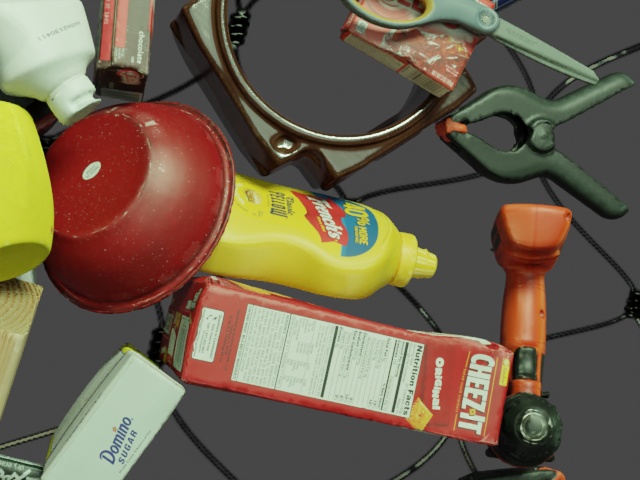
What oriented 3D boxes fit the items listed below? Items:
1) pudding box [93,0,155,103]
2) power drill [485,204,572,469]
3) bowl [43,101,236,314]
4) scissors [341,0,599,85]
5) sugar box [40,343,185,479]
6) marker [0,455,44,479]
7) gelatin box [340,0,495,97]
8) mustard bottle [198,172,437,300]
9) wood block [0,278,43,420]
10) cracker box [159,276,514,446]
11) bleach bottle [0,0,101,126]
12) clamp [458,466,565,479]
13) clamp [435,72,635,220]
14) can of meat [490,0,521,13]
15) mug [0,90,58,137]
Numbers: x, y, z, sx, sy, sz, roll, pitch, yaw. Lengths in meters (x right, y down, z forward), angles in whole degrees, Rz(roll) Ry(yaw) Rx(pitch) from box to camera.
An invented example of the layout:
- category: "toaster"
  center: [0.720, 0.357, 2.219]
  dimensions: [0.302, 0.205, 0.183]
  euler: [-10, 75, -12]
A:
- category: "pudding box"
  center: [-0.136, -0.151, 0.750]
  dimensions: [0.039, 0.114, 0.090]
  euler: [6, 86, -13]
- category: "power drill"
  center: [0.150, 0.072, 0.782]
  dimensions: [0.057, 0.184, 0.187]
  euler: [5, 78, 5]
- category: "bowl"
  center: [-0.140, -0.034, 0.727]
  dimensions: [0.162, 0.055, 0.162]
  euler: [-10, 65, 21]
- category: "scissors"
  center: [0.109, -0.173, 0.743]
  dimensions: [0.201, 0.016, 0.096]
  euler: [9, 83, -15]
- category: "sugar box"
  center: [-0.137, 0.118, 0.702]
  dimensions: [0.048, 0.176, 0.093]
  euler: [37, 81, -10]
- category: "marker"
  center: [-0.216, 0.166, 0.763]
  dimensions: [0.121, 0.020, 0.020]
  euler: [16, 83, -12]
- category: "gelatin box"
  center: [0.068, -0.155, 0.755]
  dimensions: [0.089, 0.030, 0.073]
  euler: [29, 80, -11]
- category: "mustard bottle"
  center: [-0.005, 0.001, 0.786]
  dimensions: [0.191, 0.096, 0.058]
  euler: [13, 121, -14]
- category: "wood block"
  center: [-0.255, 0.123, 0.683]
  dimensions: [0.090, 0.090, 0.206]
  euler: [18, 105, -13]
- category: "cracker box"
  center: [0.003, 0.080, 0.746]
  dimensions: [0.213, 0.164, 0.072]
  euler: [13, 85, -12]
- category: "bleach bottle"
  center: [-0.228, -0.178, 0.667]
  dimensions: [0.102, 0.068, 0.251]
  euler: [-36, 91, -37]
- category: "clamp"
  center: [0.111, 0.255, 0.827]
  dimensions: [0.209, 0.036, 0.164]
  euler: [-30, 94, -13]
- category: "clamp"
  center: [0.179, -0.073, 0.861]
  dimensions: [0.171, 0.039, 0.120]
  euler: [-4, 83, -10]
- category: "can of meat"
  center: [0.126, -0.227, 0.848]
  dimensions: [0.083, 0.057, 0.102]
  euler: [-30, 95, -16]
- category: "mug"
  center: [-0.221, -0.123, 0.745]
  dimensions: [0.093, 0.082, 0.117]
  euler: [-13, 90, -14]
